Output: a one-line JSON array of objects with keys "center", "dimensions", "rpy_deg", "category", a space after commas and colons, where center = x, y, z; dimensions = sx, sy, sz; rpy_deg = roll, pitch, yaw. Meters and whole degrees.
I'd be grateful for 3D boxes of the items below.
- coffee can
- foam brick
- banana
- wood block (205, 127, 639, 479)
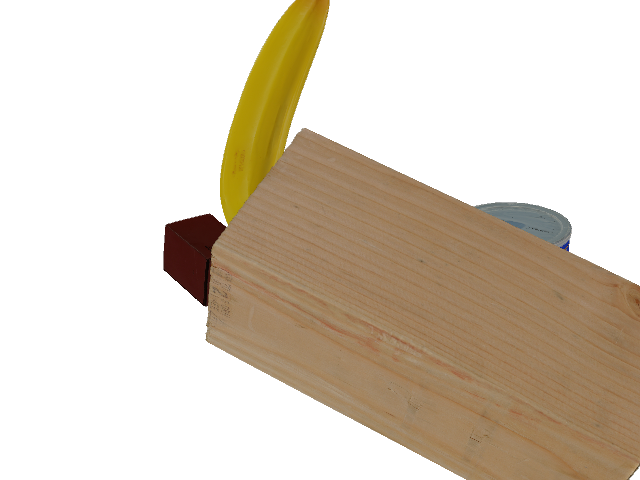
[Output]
[{"center": [0.165, 0.050, 0.940], "dimensions": [0.103, 0.140, 0.103], "rpy_deg": [-2, 24, 1], "category": "coffee can"}, {"center": [-0.106, 0.017, 1.002], "dimensions": [0.052, 0.051, 0.078], "rpy_deg": [-14, 34, -34], "category": "foam brick"}, {"center": [-0.031, -0.075, 0.696], "dimensions": [0.037, 0.197, 0.070], "rpy_deg": [29, -32, -34], "category": "banana"}, {"center": [0.056, 0.043, 0.517], "dimensions": [0.206, 0.090, 0.090], "rpy_deg": [26, -36, 11], "category": "wood block"}]
